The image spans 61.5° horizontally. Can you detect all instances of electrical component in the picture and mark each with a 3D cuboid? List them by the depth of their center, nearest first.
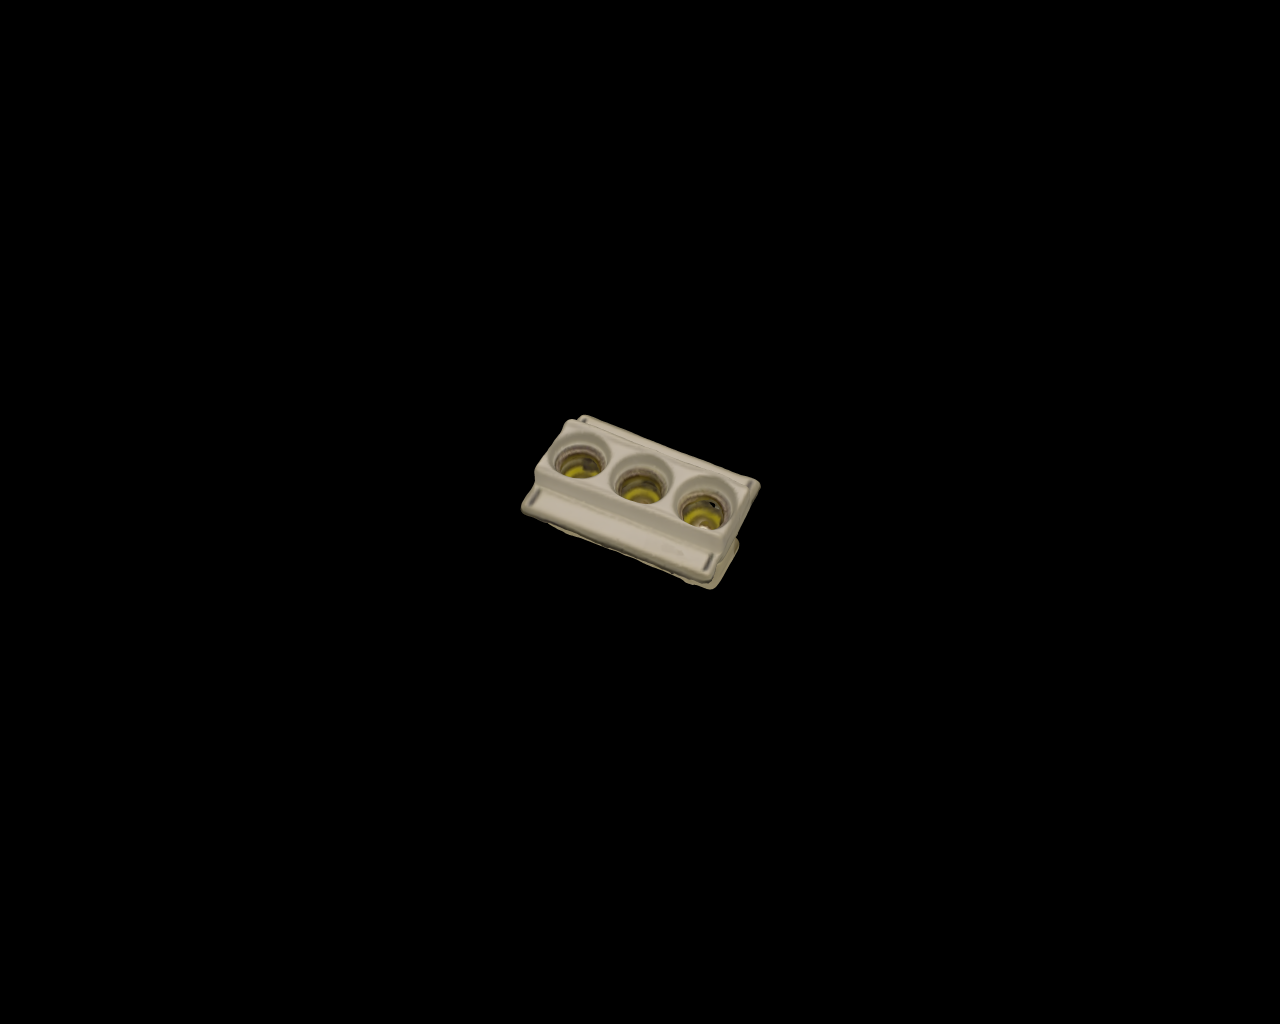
[{"bbox_3d":[0.001,-0.003,0.650,0.121,0.079,0.063,21,-34,15],"label":"electrical component"}]
